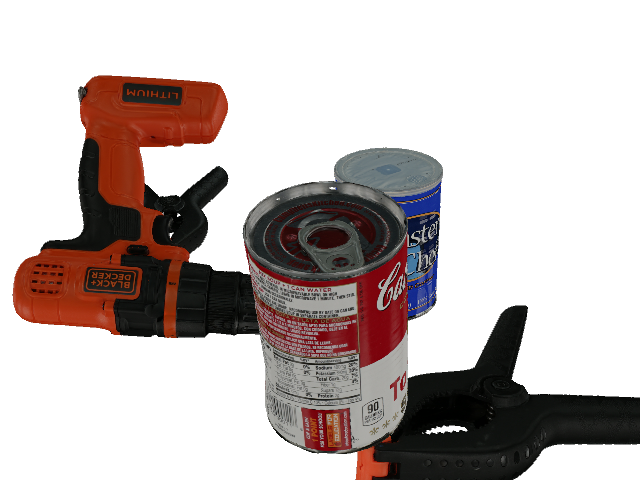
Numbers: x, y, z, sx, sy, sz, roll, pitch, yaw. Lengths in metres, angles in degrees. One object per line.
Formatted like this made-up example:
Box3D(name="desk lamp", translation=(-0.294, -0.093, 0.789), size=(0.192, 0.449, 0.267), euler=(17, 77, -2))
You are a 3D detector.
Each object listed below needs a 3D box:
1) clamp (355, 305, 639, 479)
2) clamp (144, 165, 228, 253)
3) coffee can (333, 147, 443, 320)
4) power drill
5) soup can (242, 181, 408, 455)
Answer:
Box3D(name="clamp", translation=(0.102, 0.095, 0.630), size=(0.209, 0.036, 0.165), euler=(-11, 25, -27))
Box3D(name="clamp", translation=(-0.147, -0.031, 1.110), size=(0.120, 0.039, 0.171), euler=(-11, 38, -8))
Box3D(name="coffee can", translation=(0.064, -0.006, 1.034), size=(0.103, 0.140, 0.103), euler=(-1, 27, 0))
Box3D(name="power drill", translation=(-0.109, -0.022, 0.742), size=(0.184, 0.187, 0.057), euler=(4, -28, -3))
Box3D(name="soup can", translation=(0.004, 0.035, 0.465), size=(0.068, 0.102, 0.068), euler=(-3, 35, 2))
